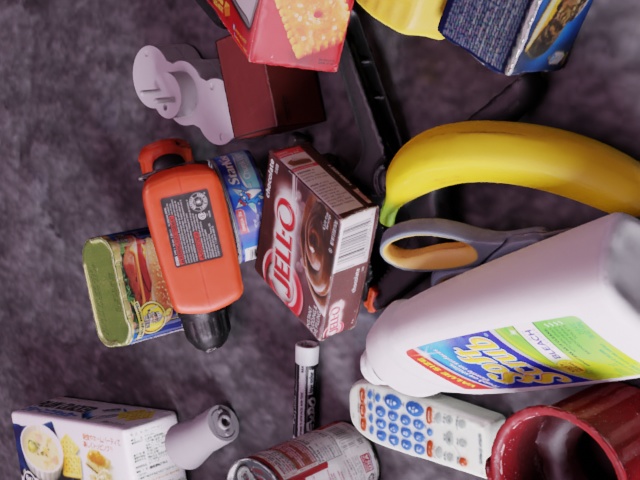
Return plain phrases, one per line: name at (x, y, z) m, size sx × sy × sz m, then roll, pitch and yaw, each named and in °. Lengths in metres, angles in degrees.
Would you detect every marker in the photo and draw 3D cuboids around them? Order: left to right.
marker at (-0.012, 0.140, 0.862) m, size 0.020 × 0.020 × 0.121 m, roll 17°, pitch 112°, yaw 42°

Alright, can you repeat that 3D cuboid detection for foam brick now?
foam brick at (-0.038, -0.120, 0.800) m, size 0.051 × 0.052 × 0.078 m, roll -8°, pitch 94°, yaw 46°

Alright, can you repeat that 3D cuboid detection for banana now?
banana at (0.117, -0.041, 0.647) m, size 0.198 × 0.037 × 0.069 m, roll 2°, pitch 134°, yaw 34°

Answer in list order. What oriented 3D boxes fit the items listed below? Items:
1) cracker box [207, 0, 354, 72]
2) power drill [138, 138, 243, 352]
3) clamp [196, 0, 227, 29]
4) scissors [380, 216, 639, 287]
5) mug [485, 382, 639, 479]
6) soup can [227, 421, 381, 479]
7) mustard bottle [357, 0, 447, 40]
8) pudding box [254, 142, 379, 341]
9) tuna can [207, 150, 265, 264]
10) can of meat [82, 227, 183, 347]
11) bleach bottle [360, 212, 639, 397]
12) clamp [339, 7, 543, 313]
cracker box at (-0.016, -0.240, 0.700) m, size 0.164 × 0.072 × 0.214 m, roll -121°, pitch 40°, yaw -55°
power drill at (-0.101, 0.010, 0.835) m, size 0.188 × 0.057 × 0.184 m, roll -166°, pitch 60°, yaw -78°
clamp at (-0.112, -0.250, 0.855) m, size 0.172 × 0.039 × 0.120 m, roll 33°, pitch 119°, yaw 37°
scissors at (0.133, 0.013, 0.662) m, size 0.202 × 0.016 × 0.096 m, roll 0°, pitch 144°, yaw 31°
mug at (0.155, 0.135, 0.644) m, size 0.117 × 0.081 × 0.093 m, roll -15°, pitch 89°, yaw 46°
soup can at (-0.011, 0.183, 0.811) m, size 0.069 × 0.102 × 0.068 m, roll 14°, pitch 109°, yaw 43°
mustard bottle at (0.076, -0.227, 0.649) m, size 0.096 × 0.058 × 0.192 m, roll -120°, pitch 41°, yaw -51°
pudding box at (-0.005, 0.001, 0.760) m, size 0.090 × 0.039 × 0.114 m, roll 44°, pitch 137°, yaw 37°
tuna can at (-0.061, -0.026, 0.833) m, size 0.086 × 0.033 × 0.086 m, roll 164°, pitch 90°, yaw -79°
can of meat at (-0.155, 0.038, 0.936) m, size 0.058 × 0.083 × 0.102 m, roll -12°, pitch 91°, yaw 47°
bleach bottle at (0.116, 0.060, 0.670) m, size 0.102 × 0.068 × 0.251 m, roll 35°, pitch 147°, yaw -20°
clamp at (0.066, -0.044, 0.724) m, size 0.165 × 0.036 × 0.210 m, roll 20°, pitch 116°, yaw 37°
